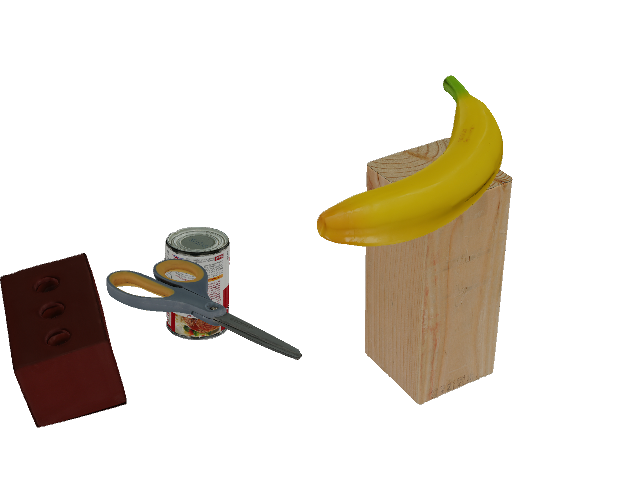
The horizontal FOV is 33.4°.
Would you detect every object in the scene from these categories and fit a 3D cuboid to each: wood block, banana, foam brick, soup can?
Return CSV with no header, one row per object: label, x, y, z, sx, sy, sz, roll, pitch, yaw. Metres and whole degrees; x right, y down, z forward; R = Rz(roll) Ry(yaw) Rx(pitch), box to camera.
wood block,0.100,0.028,0.939,0.090,0.206,0.091,-19,38,-25
banana,0.071,-0.042,0.685,0.070,0.037,0.197,23,42,18
foam brick,-0.146,0.056,0.604,0.053,0.051,0.078,-16,43,-12
soup can,-0.130,0.044,1.130,0.068,0.102,0.068,2,24,-1

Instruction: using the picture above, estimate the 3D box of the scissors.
scissors,-0.086,0.052,0.901,0.202,0.016,0.096,14,26,22
